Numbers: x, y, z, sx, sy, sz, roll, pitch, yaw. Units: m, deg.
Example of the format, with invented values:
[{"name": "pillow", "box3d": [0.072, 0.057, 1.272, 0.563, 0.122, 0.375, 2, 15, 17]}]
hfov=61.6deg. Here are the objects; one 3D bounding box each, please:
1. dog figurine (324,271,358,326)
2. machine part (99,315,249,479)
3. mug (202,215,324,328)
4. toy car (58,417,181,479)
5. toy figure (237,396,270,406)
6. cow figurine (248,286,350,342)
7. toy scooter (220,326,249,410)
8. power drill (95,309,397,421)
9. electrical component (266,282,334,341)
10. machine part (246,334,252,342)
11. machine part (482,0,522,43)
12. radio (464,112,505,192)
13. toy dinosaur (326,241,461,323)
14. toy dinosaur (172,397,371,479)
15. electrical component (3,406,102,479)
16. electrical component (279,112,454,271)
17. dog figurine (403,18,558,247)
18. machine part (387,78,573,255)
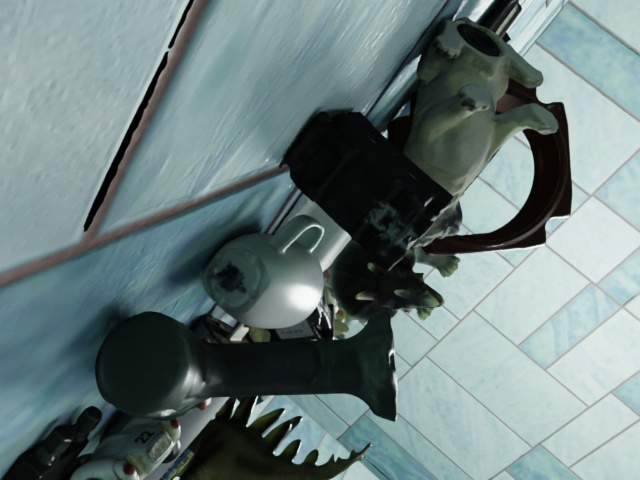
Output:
[{"name": "dog figurine", "box3d": [0.089, 0.041, 1.052, 0.219, 0.191, 0.108, -35, 171, 13]}, {"name": "machine part", "box3d": [-0.145, 0.164, 0.556, 0.243, 0.079, 0.079, -49, 174, 3]}, {"name": "mug", "box3d": [-0.040, 0.026, 0.442, 0.109, 0.081, 0.107, -46, 165, 9]}, {"name": "toy car", "box3d": [-0.192, 0.206, 0.463, 0.202, 0.056, 0.073, -39, -179, 31]}, {"name": "toy figure", "box3d": [-0.074, 0.197, 0.841, 0.154, 0.058, 0.064, -50, -174, 19]}, {"name": "cow figurine", "box3d": [-0.022, 0.114, 0.739, 0.086, 0.127, 0.195, -12, -166, 22]}, {"name": "toy scooter", "box3d": [-0.129, 0.163, 0.693, 0.135, 0.075, 0.184, -53, 170, 1]}, {"name": "power drill", "box3d": [-0.048, 0.096, 0.405, 0.232, 0.207, 0.086, 87, 7, -72]}, {"name": "electrical component", "box3d": [-0.032, 0.055, 0.537, 0.119, 0.075, 0.048, 72, 16, -47]}, {"name": "machine part", "box3d": [-0.076, 0.121, 0.883, 0.179, 0.056, 0.179, -50, 173, -8]}, {"name": "machine part", "box3d": [0.241, -0.287, 0.734, 0.084, 0.039, 0.139, -60, 169, 17]}, {"name": "radio", "box3d": [0.212, -0.165, 0.818, 0.229, 0.131, 0.073, -46, 173, -30]}, {"name": "toy dinosaur", "box3d": [0.099, -0.015, 0.826, 0.131, 0.192, 0.405, -53, -153, 34]}, {"name": "toy dinosaur", "box3d": [-0.122, 0.294, 0.722, 0.472, 0.105, 0.198, -8, -137, 49]}, {"name": "electrical component", "box3d": [-0.205, 0.168, 0.401, 0.094, 0.021, 0.063, -51, 174, 9]}, {"name": "electrical component", "box3d": [0.044, -0.046, 0.428, 0.058, 0.115, 0.134, -47, 176, 22]}, {"name": "dog figurine", "box3d": [0.119, -0.104, 0.546, 0.190, 0.121, 0.172, 125, -21, -48]}, {"name": "machine part", "box3d": [0.187, -0.085, 0.643, 0.087, 0.201, 0.201, -79, 165, -85]}]
